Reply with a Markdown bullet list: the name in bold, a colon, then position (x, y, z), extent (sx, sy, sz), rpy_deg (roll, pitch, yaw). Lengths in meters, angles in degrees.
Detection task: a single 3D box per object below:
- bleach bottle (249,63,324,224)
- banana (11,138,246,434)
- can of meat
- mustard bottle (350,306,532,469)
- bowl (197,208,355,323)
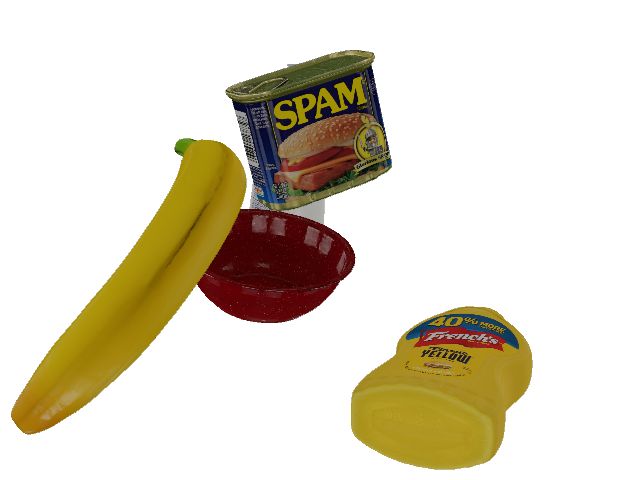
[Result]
- **bleach bottle**: position (-0.032, -0.070, 1.202), extent (0.067, 0.251, 0.103), rpy_deg (-8, 23, -40)
- **banana**: position (-0.082, 0.012, 0.528), extent (0.037, 0.197, 0.070), rpy_deg (42, -41, -19)
- **can of meat**: position (-0.005, -0.076, 0.735), extent (0.102, 0.084, 0.058), rpy_deg (-21, 21, -20)
- **mustard bottle**: position (0.097, 0.091, 0.747), extent (0.096, 0.058, 0.191), rpy_deg (5, 18, 22)
- **bowl**: position (-0.051, 0.029, 0.967), extent (0.162, 0.055, 0.162), rpy_deg (6, 25, -3)
